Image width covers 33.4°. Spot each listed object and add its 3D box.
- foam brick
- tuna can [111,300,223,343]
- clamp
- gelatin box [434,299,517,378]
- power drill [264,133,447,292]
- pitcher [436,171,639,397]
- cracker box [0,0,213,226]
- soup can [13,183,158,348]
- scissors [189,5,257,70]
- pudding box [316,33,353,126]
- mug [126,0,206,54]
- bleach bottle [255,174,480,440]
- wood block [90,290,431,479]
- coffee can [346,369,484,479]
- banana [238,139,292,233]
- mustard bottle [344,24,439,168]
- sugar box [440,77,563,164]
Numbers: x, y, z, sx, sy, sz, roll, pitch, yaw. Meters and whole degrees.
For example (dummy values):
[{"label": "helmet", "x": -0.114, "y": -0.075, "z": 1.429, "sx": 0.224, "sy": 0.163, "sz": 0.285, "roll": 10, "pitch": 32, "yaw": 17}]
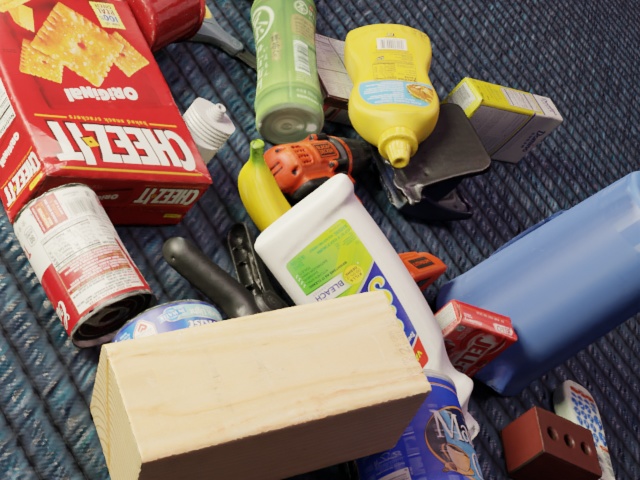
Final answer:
[{"label": "foam brick", "x": 0.217, "y": 0.201, "z": 1.002, "sx": 0.078, "sy": 0.051, "sz": 0.053, "roll": 26, "pitch": 39, "yaw": -26}, {"label": "tuna can", "x": -0.106, "y": 0.080, "z": 0.765, "sx": 0.085, "sy": 0.086, "sz": 0.034, "roll": 6, "pitch": 48, "yaw": -43}, {"label": "clamp", "x": -0.051, "y": 0.054, "z": 0.893, "sx": 0.171, "sy": 0.039, "sz": 0.120, "roll": 53, "pitch": 31, "yaw": 0}, {"label": "gelatin box", "x": 0.125, "y": 0.097, "z": 0.982, "sx": 0.073, "sy": 0.089, "sz": 0.030, "roll": 20, "pitch": 41, "yaw": -32}, {"label": "power drill", "x": 0.041, "y": -0.025, "z": 1.056, "sx": 0.188, "sy": 0.057, "sz": 0.184, "roll": 51, "pitch": 29, "yaw": 13}, {"label": "pitcher", "x": 0.240, "y": 0.033, "z": 1.032, "sx": 0.144, "sy": 0.243, "sz": 0.149, "roll": -4, "pitch": 62, "yaw": -52}, {"label": "cracker box", "x": -0.203, "y": -0.116, "z": 0.885, "sx": 0.163, "sy": 0.072, "sz": 0.214, "roll": -1, "pitch": 55, "yaw": -46}, {"label": "soup can", "x": -0.172, "y": 0.018, "z": 0.778, "sx": 0.068, "sy": 0.069, "sz": 0.102, "roll": -9, "pitch": 60, "yaw": -50}, {"label": "scissors", "x": -0.106, "y": -0.204, "z": 1.129, "sx": 0.202, "sy": 0.016, "sz": 0.096, "roll": 44, "pitch": 36, "yaw": -1}, {"label": "pudding box", "x": 0.012, "y": -0.184, "z": 1.212, "sx": 0.089, "sy": 0.039, "sz": 0.113, "roll": 6, "pitch": 47, "yaw": -40}, {"label": "mug", "x": -0.179, "y": -0.224, "z": 1.021, "sx": 0.117, "sy": 0.093, "sz": 0.081, "roll": 19, "pitch": 35, "yaw": 18}, {"label": "bleach bottle", "x": 0.057, "y": 0.071, "z": 0.913, "sx": 0.251, "sy": 0.103, "sz": 0.068, "roll": 51, "pitch": 10, "yaw": -8}, {"label": "wood block", "x": -0.042, "y": 0.110, "z": 0.734, "sx": 0.205, "sy": 0.091, "sz": 0.090, "roll": -10, "pitch": 57, "yaw": -25}, {"label": "coffee can", "x": 0.074, "y": 0.185, "z": 0.825, "sx": 0.102, "sy": 0.103, "sz": 0.140, "roll": 17, "pitch": 43, "yaw": -34}, {"label": "banana", "x": -0.016, "y": 0.001, "z": 0.963, "sx": 0.037, "sy": 0.070, "sz": 0.198, "roll": -42, "pitch": 98, "yaw": -22}, {"label": "mustard bottle", "x": 0.078, "y": -0.152, "z": 1.147, "sx": 0.096, "sy": 0.058, "sz": 0.191, "roll": 3, "pitch": 49, "yaw": -6}, {"label": "sugar box", "x": 0.215, "y": -0.147, "z": 1.334, "sx": 0.175, "sy": 0.093, "sz": 0.048, "roll": 2, "pitch": 53, "yaw": -46}]
